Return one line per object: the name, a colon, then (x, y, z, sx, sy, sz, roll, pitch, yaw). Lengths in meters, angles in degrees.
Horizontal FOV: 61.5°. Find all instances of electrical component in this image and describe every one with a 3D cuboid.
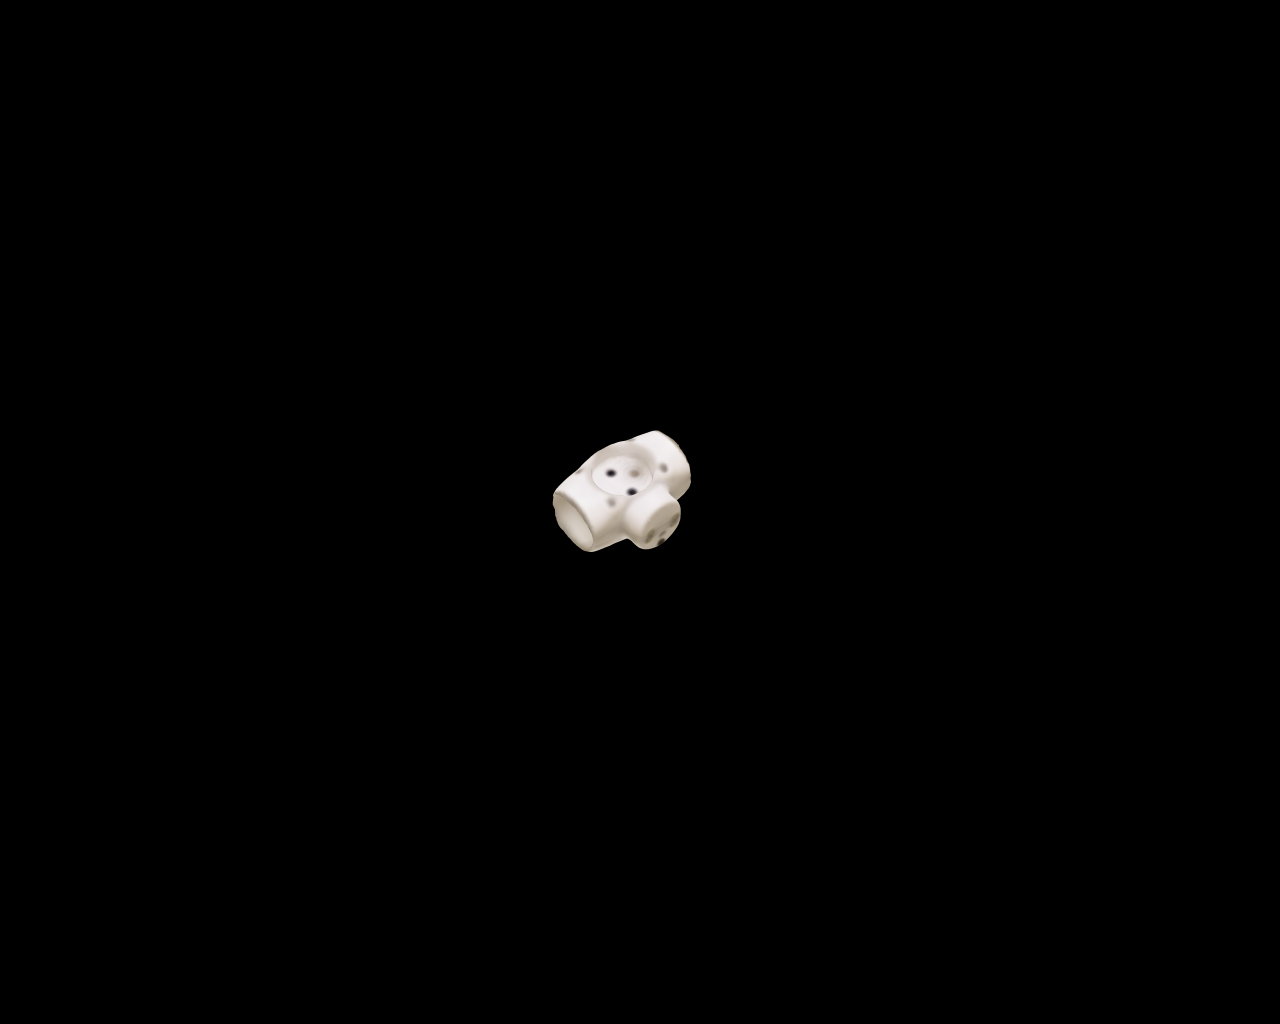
electrical component: (0.001, -0.003, 0.650, 0.077, 0.044, 0.079, -33, 58, -24)
